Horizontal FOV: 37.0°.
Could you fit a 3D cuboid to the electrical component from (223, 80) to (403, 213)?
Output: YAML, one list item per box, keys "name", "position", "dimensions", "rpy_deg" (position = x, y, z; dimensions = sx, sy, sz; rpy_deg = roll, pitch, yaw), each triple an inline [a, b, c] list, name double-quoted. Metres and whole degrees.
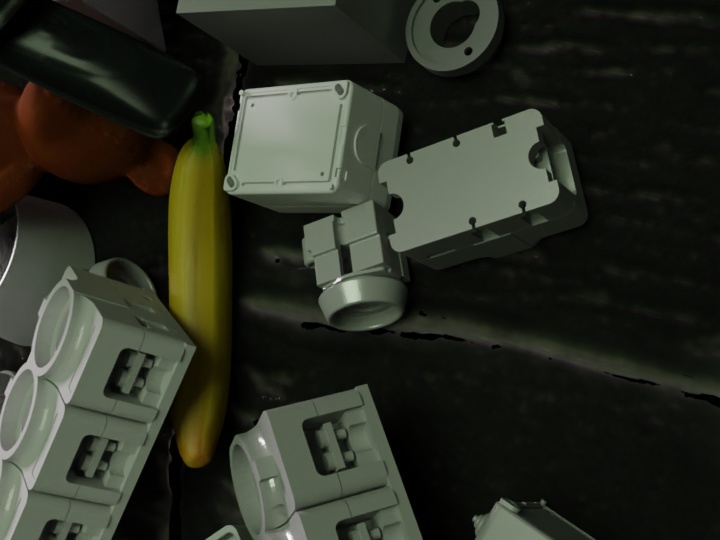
- name: "electrical component"
  position: [-0.029, -0.066, 0.608]
  dimensions: [0.096, 0.061, 0.061]
  rpy_deg: [2, 80, 37]

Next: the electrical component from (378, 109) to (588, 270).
- name: "electrical component"
  position: [0.064, -0.038, 0.549]
  dimensions: [0.089, 0.056, 0.050]
  rpy_deg: [-18, 71, 24]

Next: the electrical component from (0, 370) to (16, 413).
- name: "electrical component"
  position: [-0.250, 0.125, 0.685]
  dimensions: [0.113, 0.057, 0.078]
  rpy_deg: [-47, 61, 12]

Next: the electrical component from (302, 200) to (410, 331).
- name: "electrical component"
  position: [0.000, 0.000, 0.583]
  dimensions: [0.066, 0.048, 0.055]
  rpy_deg: [-19, 62, 24]

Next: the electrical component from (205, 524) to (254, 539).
- name: "electrical component"
  position: [-0.069, 0.175, 0.574]
  dimensions: [0.058, 0.057, 0.078]
  rpy_deg: [-36, 64, 17]

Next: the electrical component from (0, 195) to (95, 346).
- name: "electrical component"
  position: [-0.230, -0.003, 0.713]
  dimensions: [0.099, 0.064, 0.099]
  rpy_deg: [-17, 62, 36]

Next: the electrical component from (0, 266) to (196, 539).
- name: "electrical component"
  position: [-0.160, 0.084, 0.594]
  dimensions: [0.089, 0.062, 0.150]
  rpy_deg: [37, 104, 57]

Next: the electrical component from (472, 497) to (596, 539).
- name: "electrical component"
  position: [0.086, 0.148, 0.492]
  dimensions: [0.096, 0.062, 0.061]
  rpy_deg: [31, 94, 30]

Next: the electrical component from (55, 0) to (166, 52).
- name: "electrical component"
  position: [-0.190, -0.211, 0.709]
  dimensions: [0.062, 0.089, 0.150]
  rpy_deg: [-21, 69, 23]

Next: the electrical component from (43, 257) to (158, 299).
- name: "electrical component"
  position: [-0.159, 0.024, 0.665]
  dimensions: [0.055, 0.048, 0.066]
  rpy_deg: [-35, 65, 26]

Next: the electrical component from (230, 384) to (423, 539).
- name: "electrical component"
  position: [-0.011, 0.145, 0.521]
  dimensions: [0.089, 0.062, 0.150]
  rpy_deg: [118, 136, -59]
